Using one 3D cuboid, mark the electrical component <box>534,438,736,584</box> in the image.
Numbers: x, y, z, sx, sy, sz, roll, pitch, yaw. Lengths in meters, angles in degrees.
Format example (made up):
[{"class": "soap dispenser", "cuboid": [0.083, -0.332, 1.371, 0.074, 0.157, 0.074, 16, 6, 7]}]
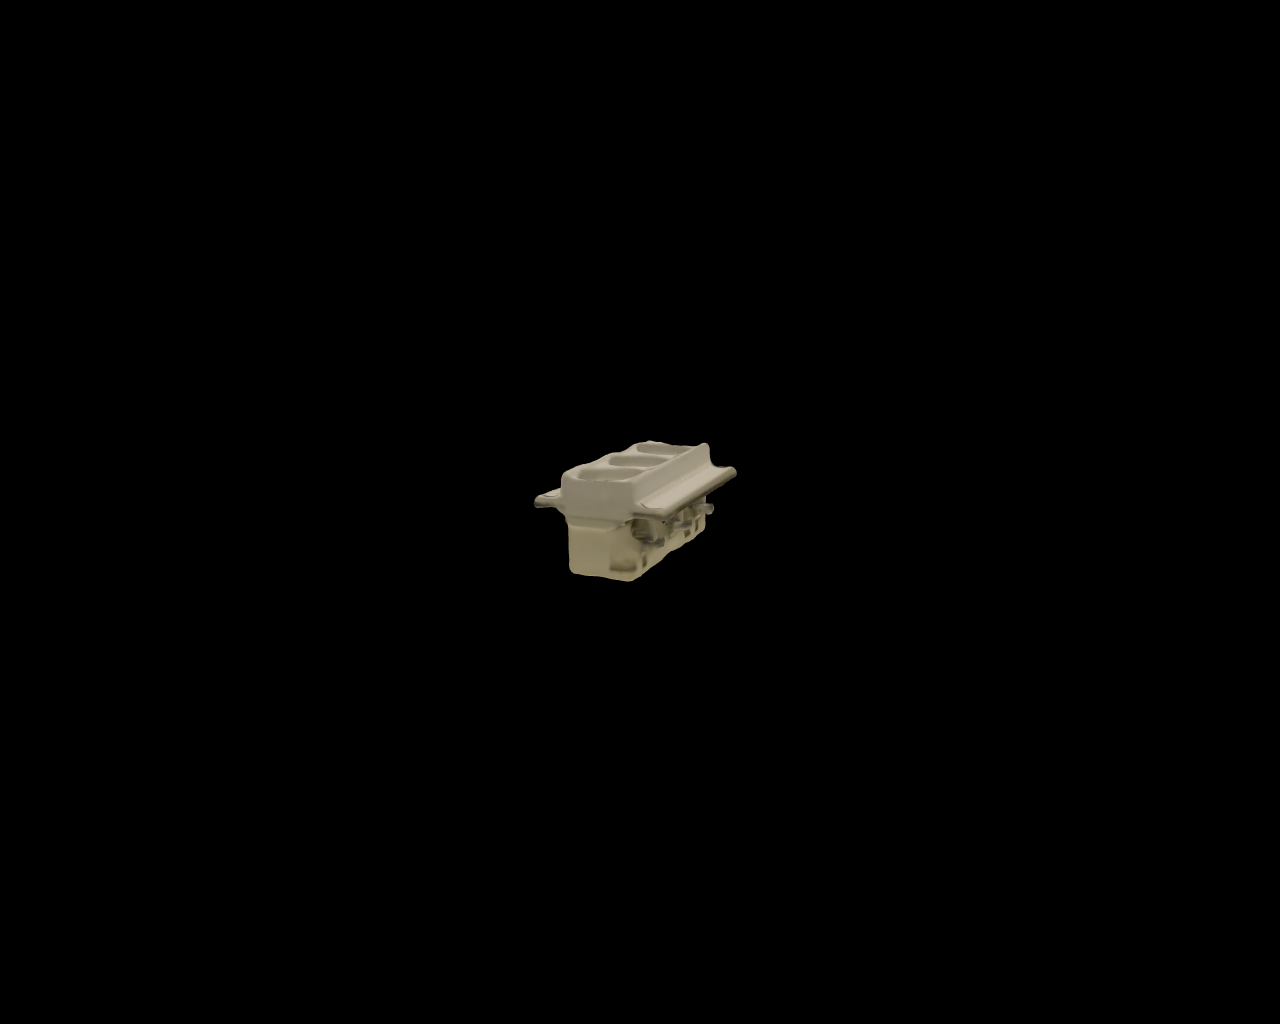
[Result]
[{"class": "electrical component", "cuboid": [0.001, -0.003, 0.650, 0.079, 0.063, 0.121, 6, 15, 23]}]
